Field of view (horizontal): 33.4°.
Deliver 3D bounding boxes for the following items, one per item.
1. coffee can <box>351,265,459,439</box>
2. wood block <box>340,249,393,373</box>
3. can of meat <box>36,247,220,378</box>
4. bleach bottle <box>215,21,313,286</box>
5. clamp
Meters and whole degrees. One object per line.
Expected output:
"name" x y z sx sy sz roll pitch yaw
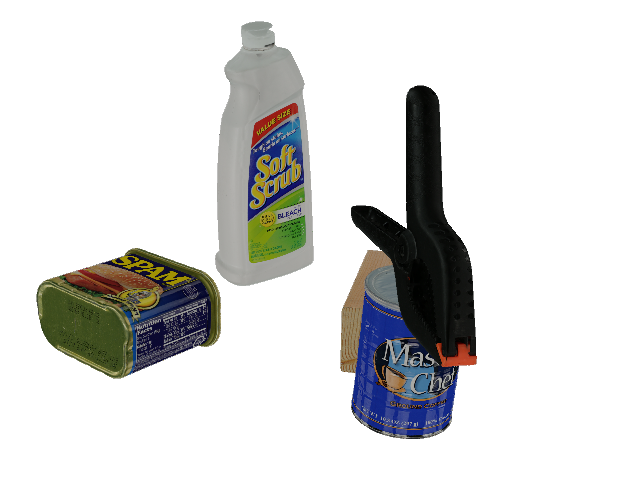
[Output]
"coffee can" 0.087 0.107 1.045 0.103 0.140 0.103 4 22 -2
"wood block" 0.088 0.090 1.382 0.091 0.090 0.206 5 20 9
"can of meat" -0.135 0.050 0.744 0.102 0.057 0.083 17 25 37
"bleach bottle" -0.061 -0.085 1.040 0.102 0.251 0.068 -17 31 -24
"clamp" 0.079 -0.003 0.819 0.036 0.210 0.165 -2 -42 -20
